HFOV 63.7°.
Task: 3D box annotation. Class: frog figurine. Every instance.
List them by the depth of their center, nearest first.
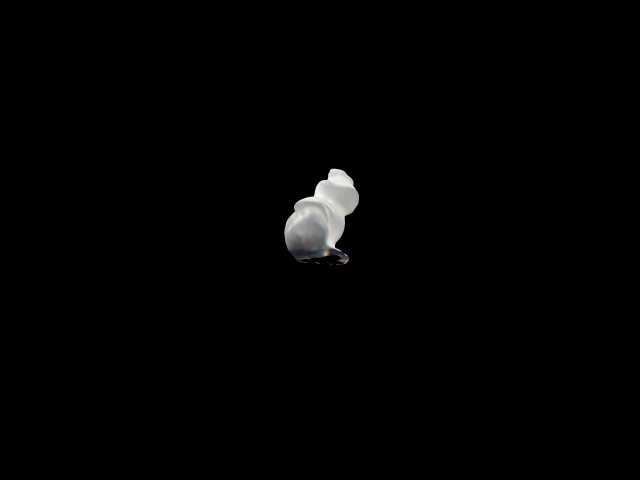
[{"bbox_3d":[0.003,-0.043,0.850,0.122,0.161,0.136,-6,-14,27],"label":"frog figurine"}]
